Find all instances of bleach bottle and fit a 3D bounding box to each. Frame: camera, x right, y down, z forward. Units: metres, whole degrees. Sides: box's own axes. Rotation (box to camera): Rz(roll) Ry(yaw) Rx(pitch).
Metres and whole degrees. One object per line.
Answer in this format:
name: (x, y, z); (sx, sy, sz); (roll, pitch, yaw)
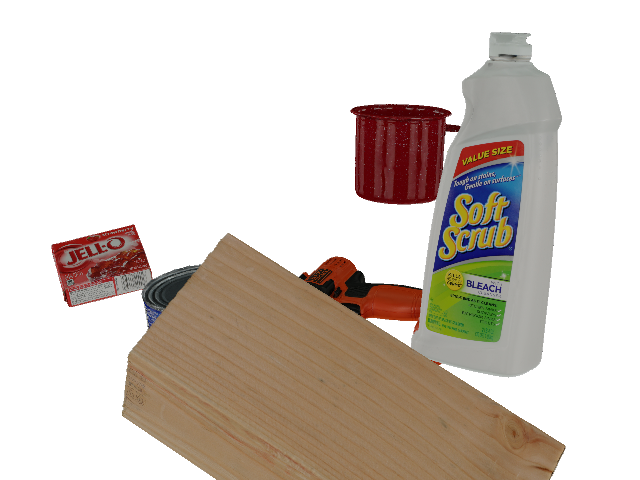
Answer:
bleach bottle: (0.127, -0.030, 0.806); (0.103, 0.251, 0.067); (11, 15, 35)

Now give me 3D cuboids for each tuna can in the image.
tuna can: (-0.082, 0.047, 0.760); (0.086, 0.034, 0.086); (-5, 20, 2)

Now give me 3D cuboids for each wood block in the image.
wood block: (0.007, 0.100, 0.562); (0.206, 0.090, 0.090); (32, -32, 7)

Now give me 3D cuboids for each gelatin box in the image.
gelatin box: (-0.221, 0.025, 1.080); (0.089, 0.030, 0.073); (-14, 42, -15)

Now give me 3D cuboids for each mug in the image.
mug: (0.085, -0.080, 0.991); (0.117, 0.081, 0.093); (2, 14, 2)

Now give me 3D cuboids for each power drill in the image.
power drill: (0.049, 0.078, 1.123); (0.188, 0.057, 0.184); (10, 28, 23)
